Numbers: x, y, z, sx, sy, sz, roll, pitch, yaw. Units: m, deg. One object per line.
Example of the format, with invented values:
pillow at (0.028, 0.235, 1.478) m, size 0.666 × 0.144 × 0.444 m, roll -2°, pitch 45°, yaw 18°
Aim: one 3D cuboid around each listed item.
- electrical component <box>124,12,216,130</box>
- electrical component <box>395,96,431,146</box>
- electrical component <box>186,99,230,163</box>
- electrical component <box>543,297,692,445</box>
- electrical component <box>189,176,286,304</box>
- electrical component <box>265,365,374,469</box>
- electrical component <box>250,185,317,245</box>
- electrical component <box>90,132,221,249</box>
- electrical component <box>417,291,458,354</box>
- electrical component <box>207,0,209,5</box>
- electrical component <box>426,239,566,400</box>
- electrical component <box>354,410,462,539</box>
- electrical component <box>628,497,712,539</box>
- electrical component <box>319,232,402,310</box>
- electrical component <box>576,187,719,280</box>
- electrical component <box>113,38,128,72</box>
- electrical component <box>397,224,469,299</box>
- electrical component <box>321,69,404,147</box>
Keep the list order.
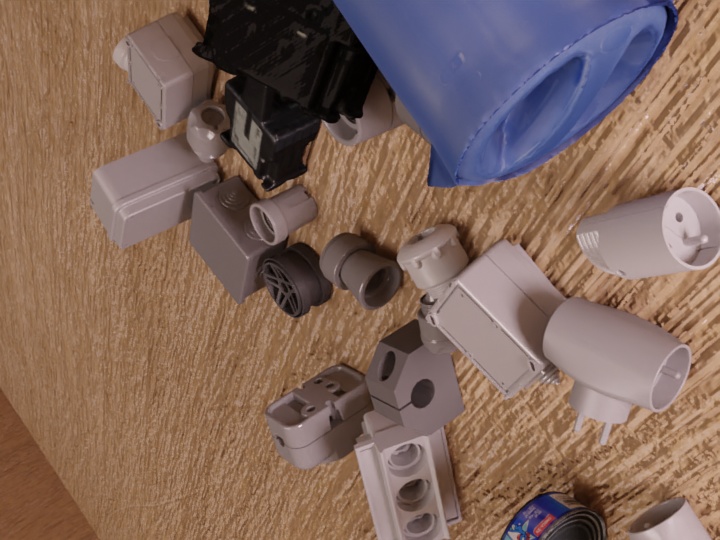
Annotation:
electrical component at (-0.168, -0.176, 0.965) m, size 0.061 × 0.061 × 0.096 m, roll 54°, pitch 160°, yaw 11°
electrical component at (0.055, -0.102, 0.665) m, size 0.047 × 0.055 × 0.055 m, roll 42°, pitch 148°, yaw 37°
electrical component at (-0.136, -0.121, 0.977) m, size 0.043 × 0.043 × 0.062 m, roll 51°, pitch 153°, yaw 16°
electrical component at (0.150, 0.066, 0.651) m, size 0.077 × 0.043 × 0.079 m, roll 27°, pitch 111°, yaw 39°
electrical component at (-0.117, -0.030, 1.029) m, size 0.099 × 0.048 × 0.099 m, roll 50°, pitch 151°, yaw 18°
electrical component at (-0.035, 0.140, 1.008) m, size 0.054 × 0.095 × 0.059 m, roll 23°, pitch 136°, yaw 49°
electrical component at (-0.065, -0.049, 0.926) m, size 0.040 × 0.046 × 0.040 m, roll 40°, pitch 147°, yaw 33°
electrical component at (-0.200, -0.077, 1.051) m, size 0.057 × 0.113 × 0.078 m, roll 56°, pitch 153°, yaw 13°
electrical component at (0.059, 0.031, 0.809) m, size 0.035 × 0.035 × 0.061 m, roll 21°, pitch 131°, yaw 51°
electrical component at (-0.061, -0.180, 0.774) m, size 0.096 × 0.061 × 0.061 m, roll 30°, pitch 140°, yaw 44°
electrical component at (0.104, 0.035, 0.717) m, size 0.096 × 0.061 × 0.061 m, roll 46°, pitch 151°, yaw 9°
electrical component at (0.040, 0.182, 0.956) m, size 0.063 × 0.079 × 0.121 m, roll -122°, pitch 16°, yaw -58°
electrical component at (0.207, 0.197, 0.714) m, size 0.077 × 0.044 × 0.079 m, roll 58°, pitch 153°, yaw 3°
electrical component at (0.000, 0.000, 0.867) m, size 0.055 × 0.045 × 0.045 m, roll 37°, pitch 145°, yaw 37°
electrical component at (0.155, -0.017, 0.592) m, size 0.081 × 0.043 × 0.043 m, roll -14°, pitch 105°, yaw 62°
electrical component at (-0.205, -0.198, 1.023) m, size 0.046 × 0.040 × 0.040 m, roll 45°, pitch 150°, yaw 13°
electrical component at (0.059, 0.001, 0.771) m, size 0.062 × 0.048 × 0.048 m, roll 59°, pitch 154°, yaw -13°
electrical component at (0.002, -0.117, 0.744) m, size 0.055 × 0.047 × 0.055 m, roll 40°, pitch 147°, yaw 33°
